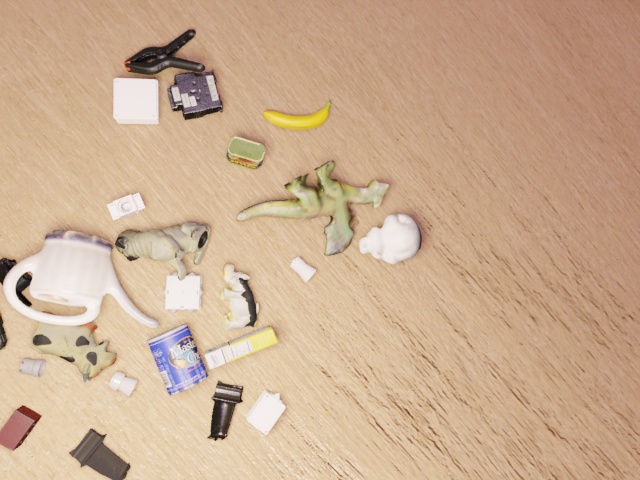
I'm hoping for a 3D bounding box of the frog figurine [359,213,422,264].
[{"bbox_3d":[0.191,-0.004,1.403,0.159,0.124,0.136,1,102,-23],"label":"frog figurine"}]

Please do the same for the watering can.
[{"bbox_3d":[-0.545,0.096,1.226,0.346,0.102,0.228,13,65,-23],"label":"watering can"}]

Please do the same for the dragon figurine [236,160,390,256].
[{"bbox_3d":[0.004,-0.070,1.384,0.413,0.122,0.241,-32,98,-14],"label":"dragon figurine"}]
